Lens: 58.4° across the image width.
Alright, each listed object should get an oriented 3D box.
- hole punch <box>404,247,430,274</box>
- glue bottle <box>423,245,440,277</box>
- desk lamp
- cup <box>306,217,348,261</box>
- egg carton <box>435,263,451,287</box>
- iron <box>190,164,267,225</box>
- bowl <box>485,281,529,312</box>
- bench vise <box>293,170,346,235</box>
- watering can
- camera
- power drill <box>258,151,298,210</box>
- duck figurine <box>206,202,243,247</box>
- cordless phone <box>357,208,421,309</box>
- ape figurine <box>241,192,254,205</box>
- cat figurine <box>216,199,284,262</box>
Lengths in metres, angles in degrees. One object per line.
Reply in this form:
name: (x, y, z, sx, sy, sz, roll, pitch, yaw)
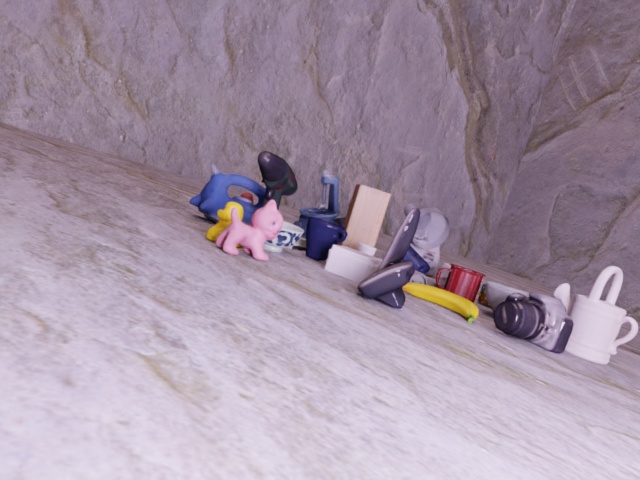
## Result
hole punch: (0.260, 0.060, 1.619, 0.100, 0.091, 0.109, 20, 6, 25)
glue bottle: (0.354, 0.027, 1.825, 0.078, 0.173, 0.037, 18, 5, 2)
desk lamp: (0.281, -0.007, 1.717, 0.118, 0.213, 0.202, 16, 5, -19)
cup: (0.012, 0.005, 1.349, 0.117, 0.095, 0.092, 22, 7, 43)
egg carton: (0.375, 0.110, 1.595, 0.107, 0.069, 0.150, 18, 5, 9)
iron: (-0.195, -0.099, 1.489, 0.259, 0.141, 0.118, 14, 6, -34)
bowl: (0.460, 0.157, 1.345, 0.167, 0.075, 0.167, 17, 5, -1)
bench vise: (0.027, -0.093, 1.741, 0.121, 0.220, 0.208, 22, 7, 41)
watering can: (0.560, 0.143, 1.172, 0.172, 0.194, 0.101, 20, 6, 29)
camera: (0.404, 0.146, 1.129, 0.137, 0.101, 0.142, 15, 6, -27)
power drill: (-0.121, -0.100, 1.376, 0.075, 0.208, 0.230, 19, 5, 12)
duck figurine: (-0.181, -0.035, 1.174, 0.077, 0.086, 0.105, 20, 6, 27)
cordless phone: (0.139, 0.025, 1.061, 0.094, 0.185, 0.148, 18, 5, 6)
ape figurine: (-0.214, -0.090, 1.607, 0.076, 0.092, 0.078, 17, 5, -1)
cat figurine: (-0.123, -0.026, 1.096, 0.128, 0.118, 0.067, 13, 7, -39)
